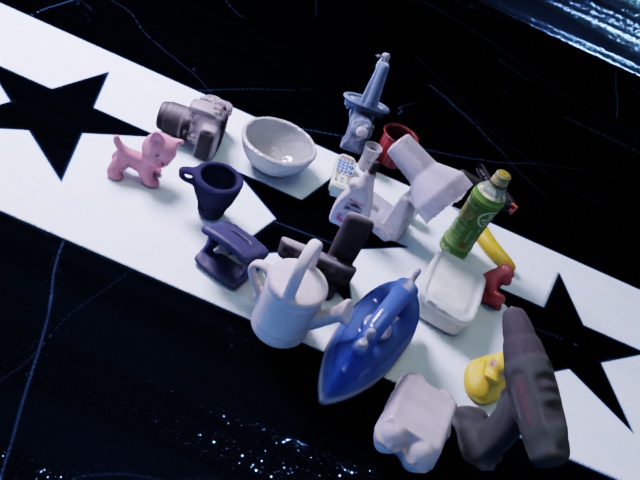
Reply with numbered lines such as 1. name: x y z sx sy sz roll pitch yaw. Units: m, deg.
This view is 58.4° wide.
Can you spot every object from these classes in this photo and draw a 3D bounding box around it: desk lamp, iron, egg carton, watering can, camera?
1. desk lamp: 0.181 -0.096 1.175 0.203 0.213 0.118 38 43 15
2. iron: 0.089 0.148 0.930 0.118 0.141 0.259 35 42 11
3. egg carton: 0.147 0.278 0.878 0.107 0.069 0.150 31 41 7
4. watering can: -0.031 0.079 0.902 0.173 0.194 0.101 17 42 -10
5. camera: -0.265 -0.259 1.209 0.137 0.100 0.143 18 41 -8

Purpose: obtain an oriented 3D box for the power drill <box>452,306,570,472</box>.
1. power drill: 0.284 0.247 0.872 0.076 0.208 0.229 7 44 -20

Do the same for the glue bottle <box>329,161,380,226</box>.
1. glue bottle: 0.080 -0.092 1.151 0.078 0.173 0.037 22 41 -4

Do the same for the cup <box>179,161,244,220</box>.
1. cup: -0.209 -0.087 1.062 0.118 0.095 0.091 15 42 -12

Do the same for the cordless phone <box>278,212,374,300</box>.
1. cordless phone: 0.009 0.004 1.007 0.147 0.185 0.094 21 41 -5

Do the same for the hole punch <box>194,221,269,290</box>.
1. hole punch: -0.150 0.011 0.992 0.108 0.091 0.101 35 42 11

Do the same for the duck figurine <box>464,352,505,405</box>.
1. duck figurine: 0.304 0.227 0.997 0.077 0.086 0.105 38 43 15

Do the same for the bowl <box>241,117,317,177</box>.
1. bowl: -0.096 -0.189 1.239 0.168 0.074 0.167 14 42 -13

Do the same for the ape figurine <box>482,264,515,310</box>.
1. ape figurine: 0.361 0.087 1.167 0.076 0.092 0.078 34 42 10

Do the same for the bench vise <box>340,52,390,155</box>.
1. bench vise: 0.128 -0.325 1.382 0.122 0.219 0.207 6 44 -21

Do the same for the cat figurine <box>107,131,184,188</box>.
1. cat figurine: -0.324 -0.164 1.067 0.128 0.117 0.067 10 43 -17
